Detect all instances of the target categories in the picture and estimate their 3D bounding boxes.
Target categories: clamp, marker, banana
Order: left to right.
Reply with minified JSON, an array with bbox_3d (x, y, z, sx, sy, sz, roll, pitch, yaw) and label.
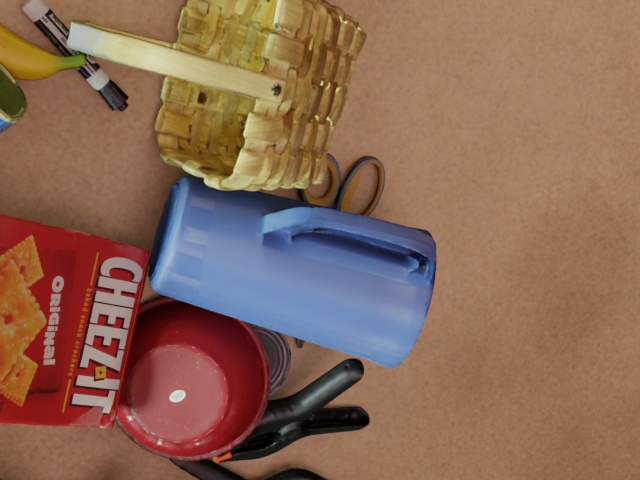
[{"bbox_3d":[-0.283,-0.194,0.864,0.069,0.037,0.197,-45,115,-2],"label":"banana"},{"bbox_3d":[-0.207,-0.157,0.914,0.020,0.020,0.121,-43,115,-4],"label":"marker"},{"bbox_3d":[-0.061,0.272,1.085,0.209,0.036,0.164,-9,109,-14],"label":"clamp"},{"bbox_3d":[-0.025,0.182,1.062,0.171,0.039,0.120,-23,138,1],"label":"clamp"}]

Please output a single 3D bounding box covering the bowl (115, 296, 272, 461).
[{"bbox_3d":[-0.127,0.134,0.979,0.162,0.055,0.162,0,98,2],"label":"bowl"}]

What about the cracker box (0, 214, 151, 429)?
[{"bbox_3d":[-0.248,0.065,0.869,0.213,0.072,0.164,16,84,-51],"label":"cracker box"}]

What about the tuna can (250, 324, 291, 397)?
[{"bbox_3d":[-0.073,0.114,1.036,0.086,0.034,0.086,-6,107,-19],"label":"tuna can"}]

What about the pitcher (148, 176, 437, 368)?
[{"bbox_3d":[-0.022,0.019,0.958,0.242,0.145,0.149,16,106,-14],"label":"pitcher"}]

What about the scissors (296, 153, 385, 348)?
[{"bbox_3d":[-0.007,0.001,1.038,0.096,0.016,0.202,29,94,-24],"label":"scissors"}]

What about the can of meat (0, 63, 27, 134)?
[{"bbox_3d":[-0.298,-0.117,0.853,0.084,0.057,0.102,-30,117,21],"label":"can of meat"}]
